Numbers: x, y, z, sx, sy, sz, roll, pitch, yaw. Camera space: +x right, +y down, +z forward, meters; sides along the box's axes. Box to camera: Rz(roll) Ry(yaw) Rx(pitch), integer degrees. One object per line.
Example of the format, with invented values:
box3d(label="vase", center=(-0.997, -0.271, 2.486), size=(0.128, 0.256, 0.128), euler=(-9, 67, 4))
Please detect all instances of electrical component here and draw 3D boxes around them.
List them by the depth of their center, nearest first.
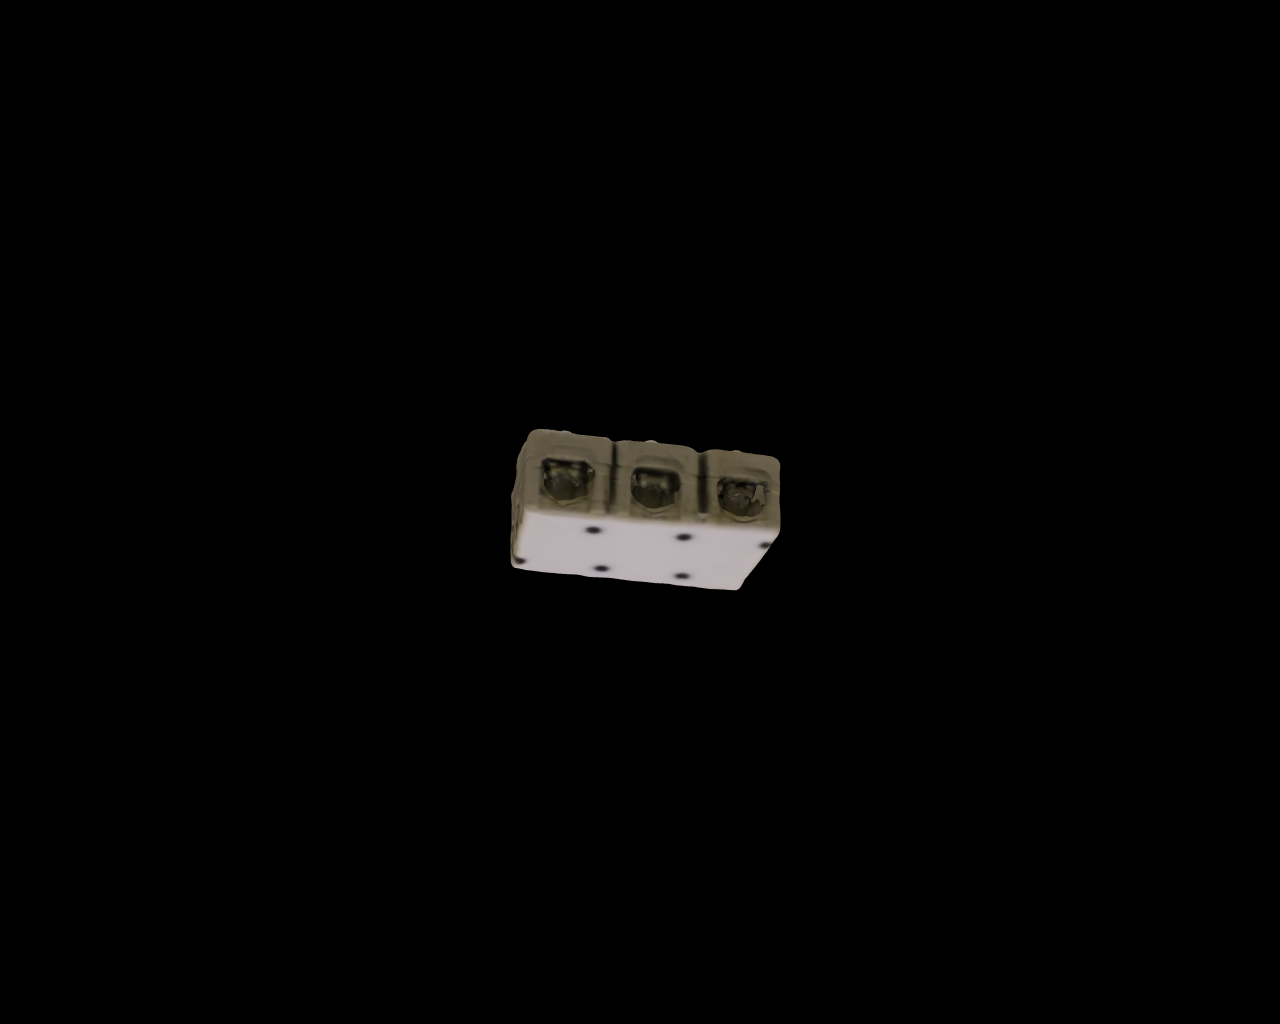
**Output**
box3d(label="electrical component", center=(0.001, -0.003, 0.650), size=(0.150, 0.062, 0.089), euler=(6, -28, -12))
